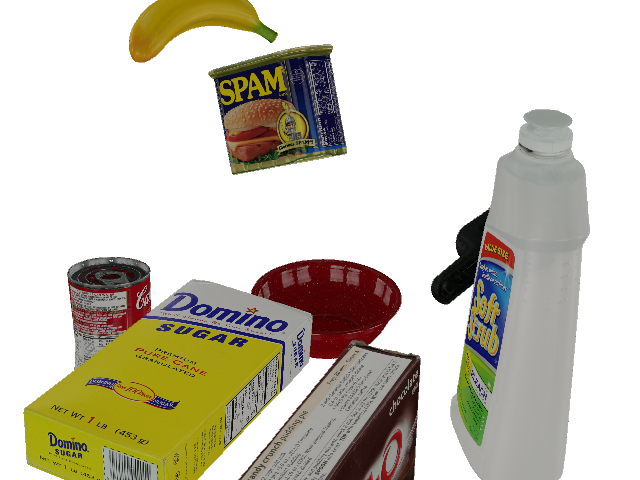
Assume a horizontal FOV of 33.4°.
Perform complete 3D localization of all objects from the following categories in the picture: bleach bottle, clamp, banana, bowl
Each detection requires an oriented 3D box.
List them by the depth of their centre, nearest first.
[{"bbox_3d":[0.130,0.034,0.687,0.068,0.251,0.102,-4,29,-7],"label":"bleach bottle"},{"bbox_3d":[0.170,0.010,0.952,0.120,0.039,0.171,2,25,16],"label":"clamp"},{"bbox_3d":[-0.121,-0.211,1.023,0.070,0.037,0.197,44,38,19],"label":"banana"},{"bbox_3d":[0.006,0.080,1.152,0.162,0.055,0.162,1,27,-1],"label":"bowl"}]

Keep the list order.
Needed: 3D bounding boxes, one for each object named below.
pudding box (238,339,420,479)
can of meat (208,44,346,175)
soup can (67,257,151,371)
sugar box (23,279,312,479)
[{"bbox_3d":[0.006,0.110,0.461,0.039,0.090,0.113,14,33,21],"label":"pudding box"},{"bbox_3d":[-0.032,-0.100,0.829,0.102,0.084,0.057,-7,6,40],"label":"can of meat"},{"bbox_3d":[-0.177,0.073,0.900,0.068,0.102,0.068,1,19,-1],"label":"soup can"},{"bbox_3d":[-0.083,0.084,0.636,0.093,0.048,0.176,15,31,20],"label":"sugar box"}]
